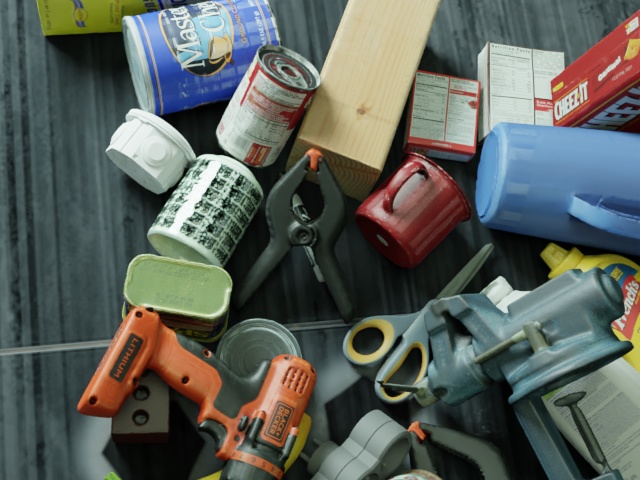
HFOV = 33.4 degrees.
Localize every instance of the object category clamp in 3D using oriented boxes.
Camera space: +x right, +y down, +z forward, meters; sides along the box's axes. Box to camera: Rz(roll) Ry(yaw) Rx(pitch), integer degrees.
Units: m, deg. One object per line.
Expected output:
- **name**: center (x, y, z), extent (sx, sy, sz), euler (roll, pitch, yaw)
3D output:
- **clamp**: center (0.165, 0.247, 1.000), extent (0.164, 0.036, 0.210), euler (-34, 77, -11)
- **clamp**: center (-0.007, 0.001, 1.027), extent (0.120, 0.039, 0.171), euler (15, 103, -9)

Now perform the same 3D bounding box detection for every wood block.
- **wood block**: center (0.044, -0.159, 1.095), extent (0.091, 0.090, 0.206), euler (21, 69, -2)

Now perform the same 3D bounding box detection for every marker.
- **marker**: center (-0.017, -0.015, 1.074), extent (0.020, 0.020, 0.121), euler (-21, 75, -15)

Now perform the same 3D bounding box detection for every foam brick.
- **foam brick**: center (-0.164, 0.145, 0.979), extent (0.053, 0.051, 0.078), euler (0, 71, -9)

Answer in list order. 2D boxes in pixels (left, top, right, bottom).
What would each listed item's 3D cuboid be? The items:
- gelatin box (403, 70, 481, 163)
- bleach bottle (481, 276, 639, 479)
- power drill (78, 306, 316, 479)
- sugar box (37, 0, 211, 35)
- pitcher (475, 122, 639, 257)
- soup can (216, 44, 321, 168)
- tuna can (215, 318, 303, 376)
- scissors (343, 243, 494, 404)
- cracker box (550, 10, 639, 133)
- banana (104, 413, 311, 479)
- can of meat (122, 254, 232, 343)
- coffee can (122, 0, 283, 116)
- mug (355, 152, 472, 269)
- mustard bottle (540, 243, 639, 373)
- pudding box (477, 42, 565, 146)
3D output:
- **gelatin box**: center (0.129, -0.131, 1.130), extent (0.073, 0.030, 0.089), euler (9, 70, -4)
- **bleach bottle**: center (0.254, 0.133, 1.030), extent (0.103, 0.068, 0.251), euler (-43, 79, 14)
- **power drill**: center (-0.111, 0.156, 0.930), extent (0.187, 0.057, 0.184), euler (29, 63, -12)
- **sugar box**: center (-0.197, -0.251, 1.088), extent (0.176, 0.093, 0.048), euler (-3, 73, -9)
- **pitcher**: center (0.286, -0.047, 1.067), extent (0.242, 0.149, 0.145), euler (7, 70, -3)
- **soup can**: center (-0.052, -0.128, 1.035), extent (0.068, 0.102, 0.068), euler (22, 34, -16)
- **tuna can**: center (-0.059, 0.118, 1.014), extent (0.086, 0.034, 0.086), euler (3, 71, -8)
- **scissors**: center (0.094, 0.067, 1.064), extent (0.096, 0.016, 0.201), euler (27, 69, 1)
- **cracker box**: center (0.369, -0.147, 1.081), extent (0.213, 0.164, 0.072), euler (8, 69, -19)
- **banana**: center (-0.093, 0.216, 0.974), extent (0.197, 0.037, 0.069), euler (-15, 75, -13)
- **can of meat**: center (-0.133, 0.054, 0.998), extent (0.102, 0.084, 0.057), euler (10, 70, -6)
- **coffee can**: center (-0.118, -0.186, 1.072), extent (0.140, 0.103, 0.103), euler (-15, 74, -14)
- **mug**: center (0.087, -0.032, 1.047), extent (0.093, 0.117, 0.081), euler (38, 74, 25)
- **mustard bottle**: center (0.300, 0.071, 1.072), extent (0.191, 0.058, 0.096), euler (41, 76, 7)
- **pudding box**: center (0.216, -0.152, 1.146), extent (0.090, 0.039, 0.113), euler (6, 69, -8)
